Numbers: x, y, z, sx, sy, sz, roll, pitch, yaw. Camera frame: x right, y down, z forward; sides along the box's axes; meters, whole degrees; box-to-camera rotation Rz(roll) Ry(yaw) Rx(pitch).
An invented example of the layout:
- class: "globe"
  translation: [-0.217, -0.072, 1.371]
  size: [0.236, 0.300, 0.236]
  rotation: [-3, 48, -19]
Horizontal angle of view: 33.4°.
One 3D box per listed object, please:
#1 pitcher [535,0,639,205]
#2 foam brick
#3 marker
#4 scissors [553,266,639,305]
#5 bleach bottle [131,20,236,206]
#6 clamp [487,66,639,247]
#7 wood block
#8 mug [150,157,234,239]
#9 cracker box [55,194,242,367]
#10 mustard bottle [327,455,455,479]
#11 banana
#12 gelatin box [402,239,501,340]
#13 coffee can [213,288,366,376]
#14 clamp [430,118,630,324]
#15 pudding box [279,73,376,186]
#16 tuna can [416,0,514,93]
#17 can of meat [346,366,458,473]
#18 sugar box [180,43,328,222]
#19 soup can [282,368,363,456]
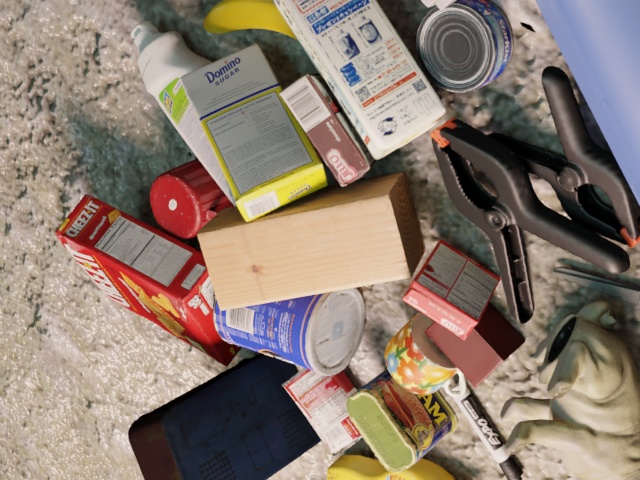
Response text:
- class: "pitcher"
  translation: [0.257, -0.140, 0.840]
  size: [0.145, 0.149, 0.243]
  rotation: [-22, 99, 28]
- class: "foam brick"
  translation: [0.157, 0.097, 1.076]
  size: [0.078, 0.051, 0.053]
  rotation: [48, 131, 12]
- class: "marker"
  translation: [0.177, 0.205, 1.132]
  size: [0.020, 0.020, 0.121]
  rotation: [-37, 85, 44]
- class: "scissors"
  translation: [0.310, 0.042, 0.947]
  size: [0.202, 0.016, 0.096]
  rotation: [33, 126, 24]
- class: "bleach bottle"
  translation: [-0.124, -0.151, 1.189]
  size: [0.251, 0.067, 0.103]
  rotation: [51, 133, 12]
- class: "clamp"
  translation: [0.229, -0.071, 0.941]
  size: [0.171, 0.039, 0.120]
  rotation: [42, 149, 14]
- class: "wood block"
  translation: [-0.007, 0.001, 1.093]
  size: [0.206, 0.090, 0.091]
  rotation: [-11, 105, 19]
- class: "mug"
  translation: [-0.132, -0.046, 1.230]
  size: [0.117, 0.081, 0.093]
  rotation: [25, 124, 29]
- class: "cracker box"
  translation: [-0.198, 0.050, 1.289]
  size: [0.214, 0.072, 0.164]
  rotation: [25, 157, 28]
- class: "mustard bottle"
  translation: [0.100, 0.292, 1.210]
  size: [0.192, 0.058, 0.096]
  rotation: [-10, 105, 42]
- class: "banana"
  translation: [-0.047, -0.223, 1.106]
  size: [0.198, 0.037, 0.070]
  rotation: [25, 125, 29]
- class: "gelatin box"
  translation: [0.129, 0.048, 1.040]
  size: [0.073, 0.089, 0.030]
  rotation: [33, 128, 5]
- class: "coffee can"
  translation: [-0.035, 0.084, 1.195]
  size: [0.141, 0.102, 0.103]
  rotation: [14, 118, 35]
- class: "clamp"
  translation: [0.173, -0.019, 0.998]
  size: [0.210, 0.036, 0.165]
  rotation: [49, 146, 9]
- class: "pudding box"
  translation: [0.010, -0.112, 1.065]
  size: [0.039, 0.090, 0.113]
  rotation: [-32, 94, 11]
- class: "tuna can"
  translation: [0.131, -0.179, 0.979]
  size: [0.086, 0.033, 0.086]
  rotation: [18, 121, 33]
- class: "can of meat"
  translation: [0.087, 0.189, 1.156]
  size: [0.102, 0.083, 0.058]
  rotation: [54, 134, 6]
- class: "sugar box"
  translation: [-0.069, -0.112, 1.087]
  size: [0.048, 0.093, 0.176]
  rotation: [72, 173, -57]
- class: "soup can"
  translation: [0.012, 0.188, 1.228]
  size: [0.102, 0.068, 0.069]
  rotation: [54, 133, 6]
